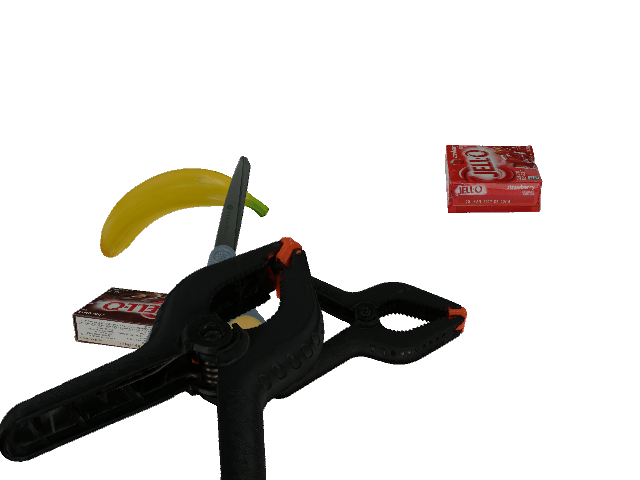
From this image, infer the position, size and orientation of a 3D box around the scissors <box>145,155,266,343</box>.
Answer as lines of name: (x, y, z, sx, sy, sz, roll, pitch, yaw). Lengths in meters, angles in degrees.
scissors: (-0.053, 0.027, 0.736, 0.096, 0.201, 0.016, 21, -35, 10)

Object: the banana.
banana: (-0.147, -0.030, 1.022, 0.198, 0.069, 0.037, -13, 18, 30)

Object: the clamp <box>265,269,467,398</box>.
clamp: (0.038, 0.089, 1.046, 0.210, 0.164, 0.036, 3, -42, 0)

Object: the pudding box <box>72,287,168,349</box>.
pudding box: (-0.207, 0.088, 1.200, 0.114, 0.039, 0.090, 3, 17, 18)

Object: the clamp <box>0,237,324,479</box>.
clamp: (-0.042, 0.061, 0.471, 0.120, 0.039, 0.171, 28, 48, 21)

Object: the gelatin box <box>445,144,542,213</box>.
gelatin box: (0.140, -0.052, 0.872, 0.073, 0.030, 0.089, 1, 24, 5)
